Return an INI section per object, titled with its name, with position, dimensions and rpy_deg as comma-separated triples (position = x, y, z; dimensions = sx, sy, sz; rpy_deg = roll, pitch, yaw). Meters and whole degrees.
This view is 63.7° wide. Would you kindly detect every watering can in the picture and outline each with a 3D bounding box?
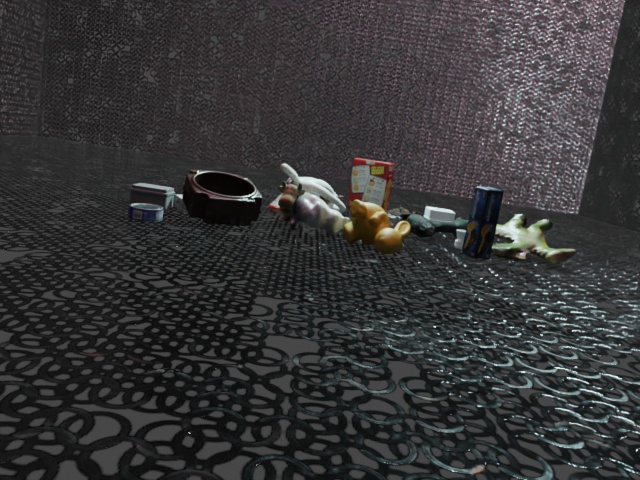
[watering can]
position = -0.054, -0.195, 1.912
dimensions = 0.344, 0.105, 0.225
rpy_deg = 33, -10, -33

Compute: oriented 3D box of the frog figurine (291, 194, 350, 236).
[frog figurine]
position = 0.004, -0.074, 1.476
dimensions = 0.159, 0.124, 0.136
rpy_deg = -2, -11, 9

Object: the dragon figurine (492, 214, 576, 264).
[dragon figurine]
position = 0.595, -0.001, 1.610
dimensions = 0.244, 0.121, 0.412
rpy_deg = -12, 20, -43
